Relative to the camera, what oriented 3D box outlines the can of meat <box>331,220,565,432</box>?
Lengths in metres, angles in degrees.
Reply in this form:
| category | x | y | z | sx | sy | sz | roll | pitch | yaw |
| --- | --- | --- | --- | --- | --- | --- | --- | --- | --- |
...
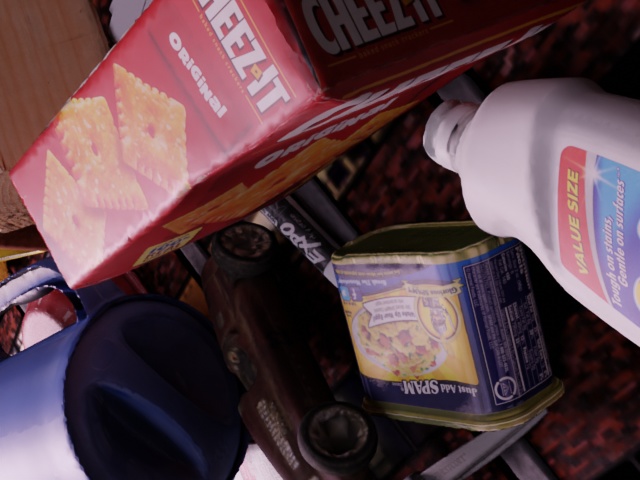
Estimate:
| category | x | y | z | sx | sy | sz | roll | pitch | yaw |
| --- | --- | --- | --- | --- | --- | --- | --- | --- | --- |
| can of meat | 0.057 | 0.038 | 0.508 | 0.102 | 0.057 | 0.084 | -2 | 107 | 49 |

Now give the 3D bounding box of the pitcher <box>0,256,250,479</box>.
| category | x | y | z | sx | sy | sz | roll | pitch | yaw |
| --- | --- | --- | --- | --- | --- | --- | --- | --- | --- |
| pitcher | -0.174 | 0.116 | 0.684 | 0.243 | 0.144 | 0.149 | -21 | 53 | 41 |

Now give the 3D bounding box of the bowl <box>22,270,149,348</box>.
| category | x | y | z | sx | sy | sz | roll | pitch | yaw |
| --- | --- | --- | --- | --- | --- | --- | --- | --- | --- |
| bowl | -0.174 | 0.084 | 0.794 | 0.162 | 0.055 | 0.162 | 25 | 127 | 38 |

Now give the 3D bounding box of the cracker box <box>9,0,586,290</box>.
| category | x | y | z | sx | sy | sz | roll | pitch | yaw |
| --- | --- | --- | --- | --- | --- | --- | --- | --- | --- |
| cracker box | -0.014 | -0.064 | 0.447 | 0.214 | 0.163 | 0.072 | -29 | 89 | 52 |

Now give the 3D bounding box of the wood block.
| category | x | y | z | sx | sy | sz | roll | pitch | yaw |
| --- | --- | --- | --- | --- | --- | --- | --- | --- | --- |
| wood block | -0.172 | -0.122 | 0.600 | 0.090 | 0.090 | 0.206 | 106 | 144 | -73 |

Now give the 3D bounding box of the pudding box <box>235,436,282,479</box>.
| category | x | y | z | sx | sy | sz | roll | pitch | yaw |
| --- | --- | --- | --- | --- | --- | --- | --- | --- | --- |
| pudding box | -0.031 | 0.165 | 0.690 | 0.114 | 0.039 | 0.090 | -21 | 94 | 53 |

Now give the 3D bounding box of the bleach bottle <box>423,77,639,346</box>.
| category | x | y | z | sx | sy | sz | roll | pitch | yaw |
| --- | --- | --- | --- | --- | --- | --- | --- | --- | --- |
| bleach bottle | 0.139 | 0.007 | 0.396 | 0.251 | 0.067 | 0.102 | 30 | 130 | 39 |

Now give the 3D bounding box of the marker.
| category | x | y | z | sx | sy | sz | roll | pitch | yaw |
| --- | --- | --- | --- | --- | --- | --- | --- | --- | --- |
| marker | -0.004 | 0.001 | 0.586 | 0.121 | 0.020 | 0.020 | 45 | 138 | 23 |

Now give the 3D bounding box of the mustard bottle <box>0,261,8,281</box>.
| category | x | y | z | sx | sy | sz | roll | pitch | yaw |
| --- | --- | --- | --- | --- | --- | --- | --- | --- | --- |
| mustard bottle | -0.304 | -0.052 | 0.864 | 0.096 | 0.058 | 0.192 | 23 | 126 | 39 |

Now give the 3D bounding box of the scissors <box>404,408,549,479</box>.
| category | x | y | z | sx | sy | sz | roll | pitch | yaw |
| --- | --- | --- | --- | --- | --- | --- | --- | --- | --- |
| scissors | 0.036 | 0.128 | 0.582 | 0.096 | 0.016 | 0.202 | 41 | 123 | 19 |
